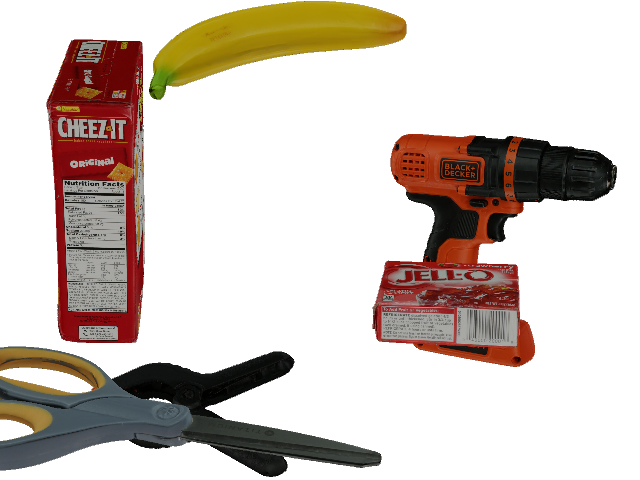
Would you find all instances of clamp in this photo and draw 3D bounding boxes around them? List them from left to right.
[{"bbox_3d":[-0.101,0.130,0.884,0.171,0.039,0.120,11,38,4],"label":"clamp"}]

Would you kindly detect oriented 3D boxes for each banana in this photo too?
[{"bbox_3d":[-0.038,-0.138,0.755,0.197,0.037,0.070,-19,52,-20],"label":"banana"}]

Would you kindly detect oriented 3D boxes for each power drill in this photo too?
[{"bbox_3d":[0.146,0.006,0.885,0.185,0.188,0.057,8,15,26],"label":"power drill"}]

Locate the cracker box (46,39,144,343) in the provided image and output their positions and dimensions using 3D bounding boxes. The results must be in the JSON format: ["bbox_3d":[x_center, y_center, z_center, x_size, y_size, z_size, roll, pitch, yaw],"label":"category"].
[{"bbox_3d":[-0.187,-0.044,0.905,0.072,0.214,0.164,0,27,-7],"label":"cracker box"}]

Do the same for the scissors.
[{"bbox_3d":[-0.084,0.087,0.465,0.202,0.016,0.096,14,27,26],"label":"scissors"}]

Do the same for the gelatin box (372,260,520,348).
[{"bbox_3d":[0.081,0.038,0.678,0.089,0.030,0.073,2,20,9],"label":"gelatin box"}]
